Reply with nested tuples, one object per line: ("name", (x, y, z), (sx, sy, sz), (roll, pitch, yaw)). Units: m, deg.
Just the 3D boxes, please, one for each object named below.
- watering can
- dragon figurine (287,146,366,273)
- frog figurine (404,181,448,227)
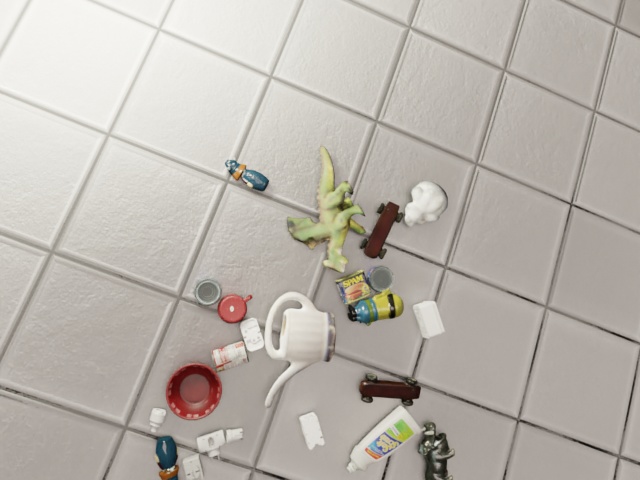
("watering can", (-0.062, 0.338, 1.588), (0.224, 0.103, 0.351), (6, 78, -11))
("dragon figurine", (0.005, -0.085, 1.685), (0.243, 0.121, 0.414), (-26, 79, -6))
("frog figurine", (0.350, -0.119, 1.745), (0.161, 0.123, 0.136), (-35, 109, -25))
